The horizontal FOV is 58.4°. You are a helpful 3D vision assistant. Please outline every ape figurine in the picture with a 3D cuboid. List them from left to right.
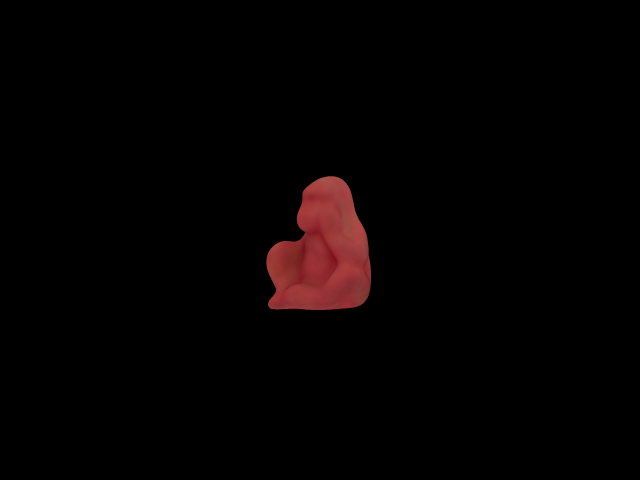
[{"bbox_3d":[0.004,0.001,0.400,0.076,0.092,0.077,0,0,-37],"label":"ape figurine"}]
